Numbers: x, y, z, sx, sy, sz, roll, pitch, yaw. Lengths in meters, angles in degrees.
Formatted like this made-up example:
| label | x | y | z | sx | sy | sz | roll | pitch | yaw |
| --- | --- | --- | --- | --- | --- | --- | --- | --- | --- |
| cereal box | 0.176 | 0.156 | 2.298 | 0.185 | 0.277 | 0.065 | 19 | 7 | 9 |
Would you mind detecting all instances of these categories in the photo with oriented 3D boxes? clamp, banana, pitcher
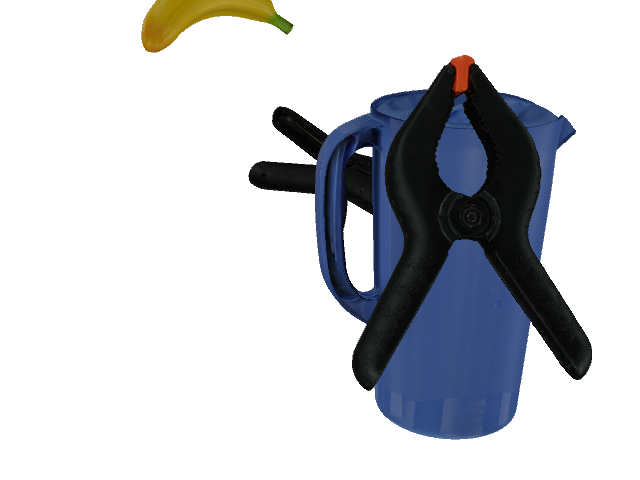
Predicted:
| label | x | y | z | sx | sy | sz | roll | pitch | yaw |
| --- | --- | --- | --- | --- | --- | --- | --- | --- | --- |
| clamp | 0.064 | -0.004 | 0.538 | 0.120 | 0.171 | 0.039 | -11 | -5 | -11 |
| clamp | 0.031 | -0.058 | 1.031 | 0.210 | 0.036 | 0.164 | 24 | 29 | 2 |
| banana | -0.105 | -0.218 | 1.006 | 0.070 | 0.037 | 0.197 | 46 | 39 | 19 |
| pitcher | 0.087 | 0.016 | 0.772 | 0.149 | 0.243 | 0.144 | 11 | 21 | 25 |
